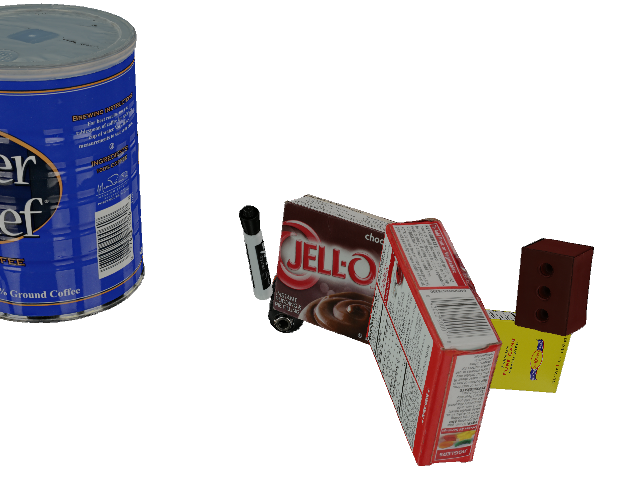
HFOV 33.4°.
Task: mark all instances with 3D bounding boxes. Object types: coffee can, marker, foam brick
[{"bbox_3d":[-0.146,-0.042,0.564,0.103,0.140,0.103,2,28,-1],"label":"coffee can"},{"bbox_3d":[-0.061,0.012,1.018,0.020,0.020,0.121,0,-42,6],"label":"marker"},{"bbox_3d":[0.215,0.042,0.984,0.053,0.078,0.051,11,17,32],"label":"foam brick"}]

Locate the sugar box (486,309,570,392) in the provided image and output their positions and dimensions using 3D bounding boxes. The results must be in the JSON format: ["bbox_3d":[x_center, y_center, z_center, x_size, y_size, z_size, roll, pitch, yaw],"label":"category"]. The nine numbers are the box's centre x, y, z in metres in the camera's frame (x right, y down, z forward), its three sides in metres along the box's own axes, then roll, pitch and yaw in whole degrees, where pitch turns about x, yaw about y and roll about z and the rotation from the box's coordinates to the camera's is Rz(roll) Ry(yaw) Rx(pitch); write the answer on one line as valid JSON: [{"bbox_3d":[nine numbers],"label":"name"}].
[{"bbox_3d":[0.212,0.133,1.306,0.176,0.093,0.048,5,17,-18],"label":"sugar box"}]

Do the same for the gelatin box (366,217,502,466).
[{"bbox_3d":[0.049,0.045,0.485,0.030,0.073,0.089,-4,38,-13],"label":"gelatin box"}]

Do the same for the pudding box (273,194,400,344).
[{"bbox_3d":[0.022,0.023,0.807,0.114,0.090,0.039,17,23,27],"label":"pudding box"}]

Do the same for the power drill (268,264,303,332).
[{"bbox_3d":[0.038,0.048,1.222,0.188,0.057,0.184,0,28,8],"label":"power drill"}]
